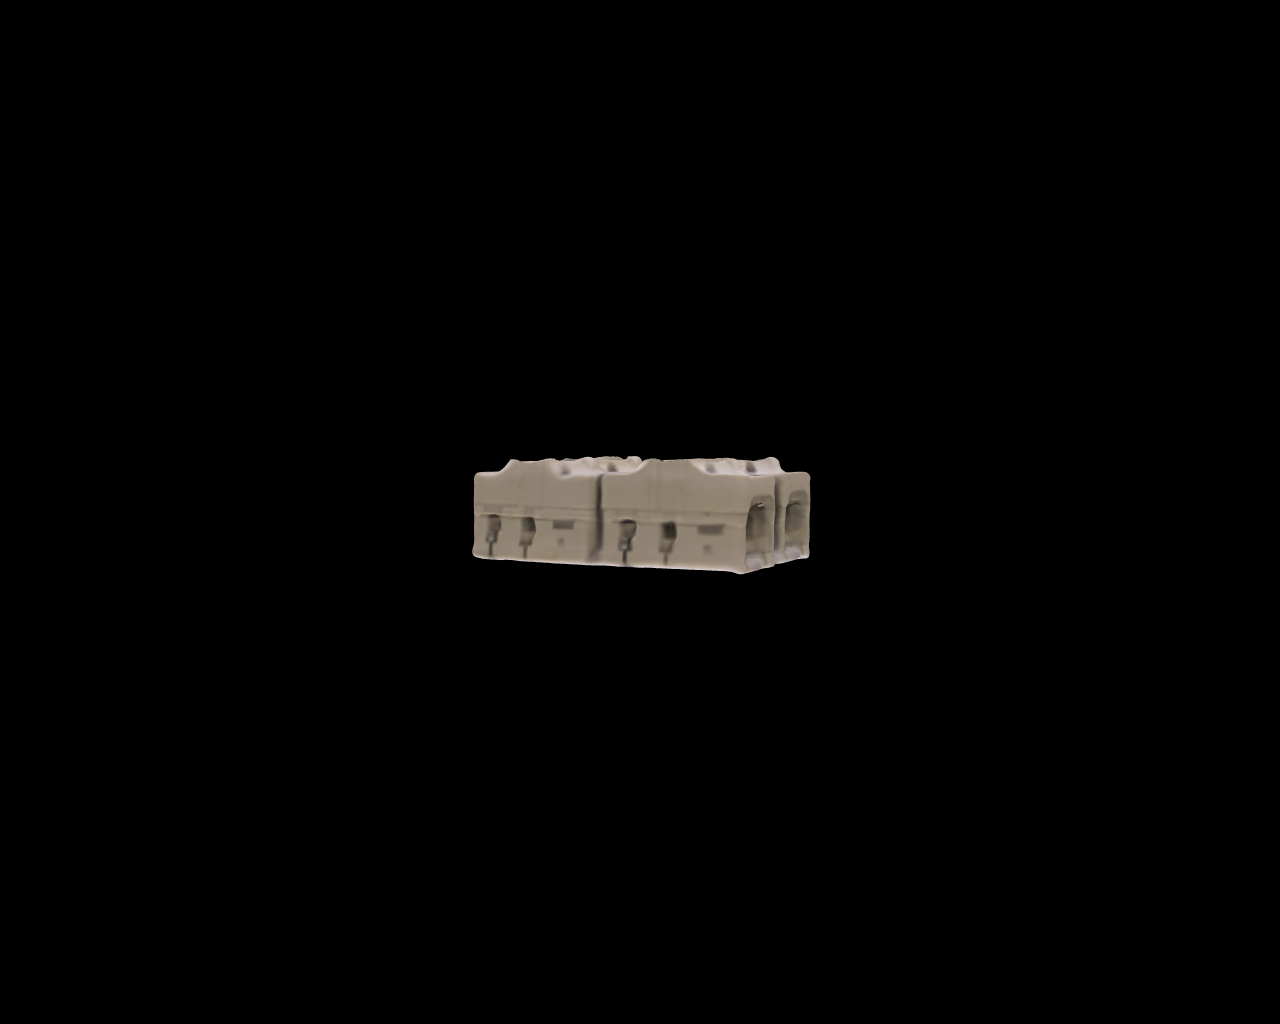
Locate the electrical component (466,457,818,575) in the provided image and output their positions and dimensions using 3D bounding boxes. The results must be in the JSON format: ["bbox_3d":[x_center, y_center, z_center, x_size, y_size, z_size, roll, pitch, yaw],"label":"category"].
[{"bbox_3d":[0.001,-0.003,0.650,0.186,0.060,0.105,2,4,31],"label":"electrical component"}]
